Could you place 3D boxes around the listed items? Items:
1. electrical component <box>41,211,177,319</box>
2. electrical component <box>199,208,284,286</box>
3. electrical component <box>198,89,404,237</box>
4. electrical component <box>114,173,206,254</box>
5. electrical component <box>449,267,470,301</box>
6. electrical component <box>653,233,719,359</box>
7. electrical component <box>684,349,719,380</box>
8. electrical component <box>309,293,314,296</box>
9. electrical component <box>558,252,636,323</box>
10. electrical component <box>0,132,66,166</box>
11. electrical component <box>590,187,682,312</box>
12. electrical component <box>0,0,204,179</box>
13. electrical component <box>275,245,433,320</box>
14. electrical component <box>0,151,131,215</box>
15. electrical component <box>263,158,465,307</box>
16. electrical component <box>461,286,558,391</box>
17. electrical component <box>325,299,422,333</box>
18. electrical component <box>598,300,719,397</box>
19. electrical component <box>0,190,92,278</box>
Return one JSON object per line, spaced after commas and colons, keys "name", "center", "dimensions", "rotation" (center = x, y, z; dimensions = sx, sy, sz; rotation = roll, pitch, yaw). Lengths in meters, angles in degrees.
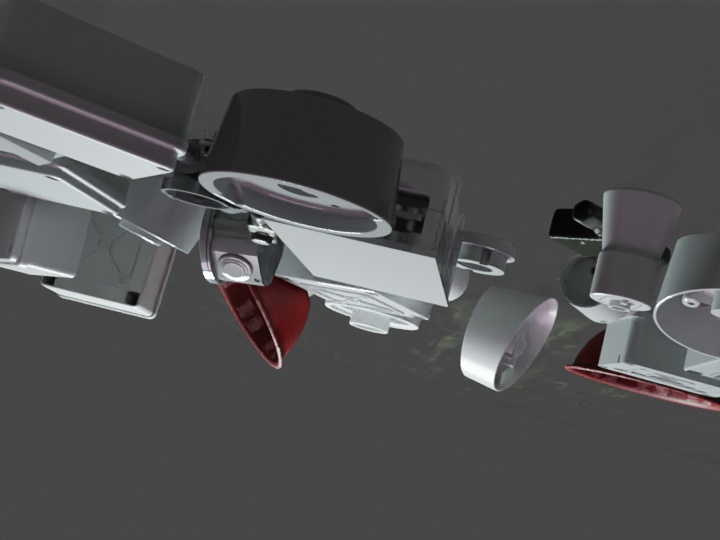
{"name": "electrical component", "center": [-0.243, -0.018, 1.064], "dimensions": [0.109, 0.108, 0.056], "rotation": [13, 168, 12]}
{"name": "electrical component", "center": [-0.095, -0.026, 0.867], "dimensions": [0.051, 0.080, 0.080], "rotation": [8, 170, 12]}
{"name": "electrical component", "center": [-0.028, -0.063, 0.585], "dimensions": [0.108, 0.060, 0.108], "rotation": [14, 171, 2]}
{"name": "electrical component", "center": [-0.175, -0.057, 0.930], "dimensions": [0.099, 0.064, 0.099], "rotation": [28, 176, 2]}
{"name": "electrical component", "center": [0.061, -0.001, 0.897], "dimensions": [0.040, 0.040, 0.078], "rotation": [9, 169, 33]}
{"name": "electrical component", "center": [0.231, 0.017, 0.647], "dimensions": [0.099, 0.064, 0.099], "rotation": [14, 171, 2]}
{"name": "electrical component", "center": [0.314, 0.060, 0.809], "dimensions": [0.109, 0.056, 0.108], "rotation": [14, 171, 4]}
{"name": "electrical component", "center": [-0.058, 0.007, 1.149], "dimensions": [0.040, 0.040, 0.046], "rotation": [17, 166, -14]}
{"name": "electrical component", "center": [0.180, 0.016, 0.797], "dimensions": [0.043, 0.043, 0.081], "rotation": [9, 170, 30]}
{"name": "electrical component", "center": [-0.207, -0.099, 0.647], "dimensions": [0.096, 0.061, 0.062], "rotation": [20, 170, -32]}
{"name": "electrical component", "center": [0.153, -0.009, 0.608], "dimensions": [0.044, 0.065, 0.044], "rotation": [14, 171, 2]}
{"name": "electrical component", "center": [-0.154, -0.096, 0.594], "dimensions": [0.113, 0.057, 0.078], "rotation": [20, 170, -31]}
{"name": "electrical component", "center": [0.000, 0.000, 0.948], "dimensions": [0.109, 0.056, 0.109], "rotation": [9, 170, 32]}
{"name": "electrical component", "center": [-0.231, -0.088, 0.773], "dimensions": [0.109, 0.056, 0.108], "rotation": [12, 171, 14]}
{"name": "electrical component", "center": [0.012, -0.030, 0.727], "dimensions": [0.105, 0.060, 0.186], "rotation": [13, 171, 9]}
{"name": "electrical component", "center": [0.138, 0.064, 1.007], "dimensions": [0.064, 0.099, 0.099], "rotation": [18, 173, 25]}
{"name": "electrical component", "center": [0.016, 0.031, 1.100], "dimensions": [0.108, 0.060, 0.108], "rotation": [14, 171, 2]}
{"name": "electrical component", "center": [0.271, 0.067, 0.921], "dimensions": [0.113, 0.057, 0.078], "rotation": [15, 171, -5]}
{"name": "electrical component", "center": [-0.267, -0.052, 0.892], "dimensions": [0.056, 0.108, 0.109], "rotation": [17, 171, -35]}
